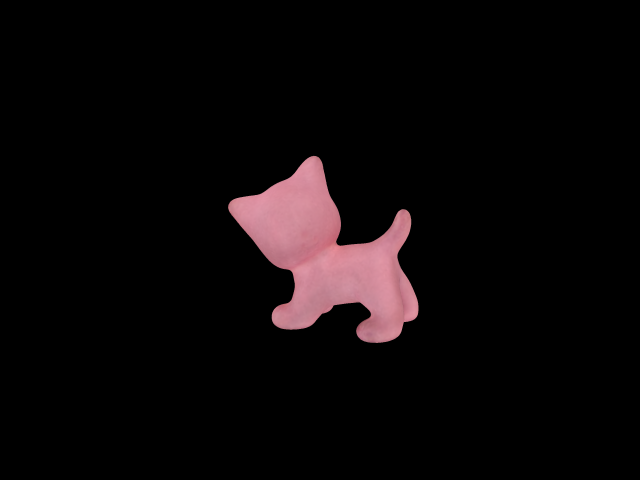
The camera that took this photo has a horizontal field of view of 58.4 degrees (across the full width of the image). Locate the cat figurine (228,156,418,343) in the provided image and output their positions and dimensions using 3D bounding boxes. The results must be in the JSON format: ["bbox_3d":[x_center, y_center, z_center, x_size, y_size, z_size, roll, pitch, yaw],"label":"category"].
[{"bbox_3d":[0.004,0.001,0.400,0.127,0.118,0.067,4,12,19],"label":"cat figurine"}]
